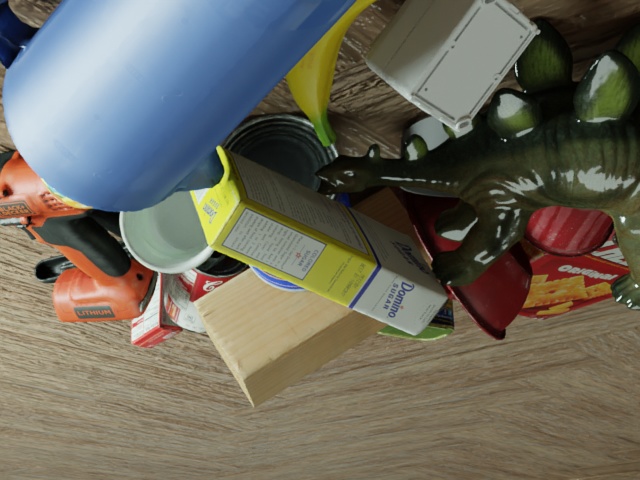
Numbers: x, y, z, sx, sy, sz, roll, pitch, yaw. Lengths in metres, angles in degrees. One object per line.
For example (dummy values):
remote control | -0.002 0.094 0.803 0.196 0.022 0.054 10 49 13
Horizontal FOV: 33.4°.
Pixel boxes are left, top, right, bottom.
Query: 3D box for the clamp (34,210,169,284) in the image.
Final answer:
clamp | -0.162 -0.001 1.023 0.209 0.036 0.165 1 153 -17

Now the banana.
banana | 0.015 -0.132 0.638 0.069 0.037 0.198 39 151 3

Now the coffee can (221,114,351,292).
coffee can | -0.026 -0.027 0.879 0.103 0.103 0.140 -5 159 6

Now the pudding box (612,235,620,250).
pudding box | 0.306 -0.036 0.892 0.039 0.113 0.090 44 149 -4

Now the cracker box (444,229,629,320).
cracker box | 0.252 0.013 1.058 0.163 0.072 0.214 14 153 -38

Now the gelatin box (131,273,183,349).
gelatin box | -0.169 0.062 1.113 0.030 0.089 0.073 11 155 -31

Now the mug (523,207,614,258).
mug | 0.221 -0.049 0.886 0.117 0.093 0.081 -28 159 -16

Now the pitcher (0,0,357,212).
pitcher | -0.084 -0.126 0.598 0.148 0.145 0.243 -9 164 -39

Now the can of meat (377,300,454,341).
can of meat | 0.096 0.058 1.142 0.101 0.084 0.058 12 156 -34

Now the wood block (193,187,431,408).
wood block | 0.000 0.053 0.974 0.206 0.091 0.090 -31 157 -10

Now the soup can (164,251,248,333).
soup can | -0.106 0.034 0.999 0.068 0.068 0.102 4 143 -16

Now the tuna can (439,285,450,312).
tuna can | 0.094 0.037 1.083 0.086 0.086 0.034 16 154 -40

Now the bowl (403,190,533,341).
bowl | 0.140 0.006 0.940 0.055 0.162 0.162 -33 150 17

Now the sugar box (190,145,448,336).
sugar box | -0.001 0.002 0.749 0.176 0.093 0.048 27 109 -27

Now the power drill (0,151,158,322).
power drill | -0.240 0.000 0.925 0.185 0.057 0.187 -3 143 25
